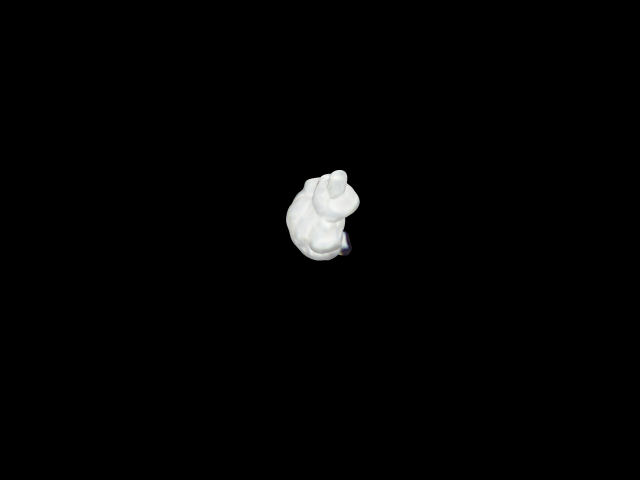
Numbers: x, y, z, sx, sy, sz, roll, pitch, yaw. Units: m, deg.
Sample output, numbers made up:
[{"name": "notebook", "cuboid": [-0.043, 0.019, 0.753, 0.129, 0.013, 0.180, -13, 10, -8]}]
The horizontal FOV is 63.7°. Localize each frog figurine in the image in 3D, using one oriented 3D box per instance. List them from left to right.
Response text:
[{"name": "frog figurine", "cuboid": [0.003, -0.043, 0.850, 0.123, 0.140, 0.157, 0, -20, 0]}]
